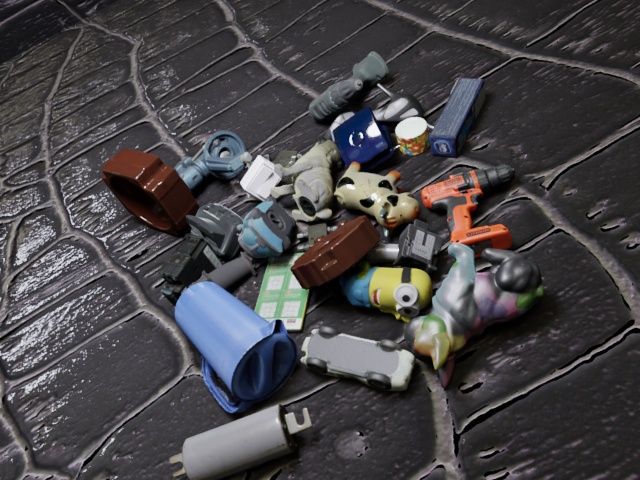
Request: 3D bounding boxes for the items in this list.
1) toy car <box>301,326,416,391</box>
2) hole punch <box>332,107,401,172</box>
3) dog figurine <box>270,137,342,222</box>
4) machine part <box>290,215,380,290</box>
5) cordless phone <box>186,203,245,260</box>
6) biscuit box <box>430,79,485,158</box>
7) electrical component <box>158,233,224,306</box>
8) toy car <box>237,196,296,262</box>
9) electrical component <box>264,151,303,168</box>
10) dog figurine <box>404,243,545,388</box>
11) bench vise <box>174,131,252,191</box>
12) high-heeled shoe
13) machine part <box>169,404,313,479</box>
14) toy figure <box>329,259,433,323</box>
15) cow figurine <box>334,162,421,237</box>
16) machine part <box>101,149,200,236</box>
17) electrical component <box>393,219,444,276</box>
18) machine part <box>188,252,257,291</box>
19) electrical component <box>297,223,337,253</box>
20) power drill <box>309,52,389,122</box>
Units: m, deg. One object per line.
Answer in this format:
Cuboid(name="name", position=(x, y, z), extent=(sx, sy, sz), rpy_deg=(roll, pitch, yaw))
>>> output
Cuboid(name="toy car", position=(0.059, 0.198, 0.899), extent=(0.202, 0.056, 0.073), rpy_deg=(7, 61, 30))
Cuboid(name="hole punch", position=(0.097, -0.219, 1.199), extent=(0.142, 0.092, 0.116), rpy_deg=(-29, 45, 21))
Cuboid(name="dog figurine", position=(0.008, -0.136, 1.190), extent=(0.190, 0.121, 0.172), rpy_deg=(-36, 78, -31))
Cuboid(name="machine part", position=(0.027, 0.021, 0.998), extent=(0.179, 0.056, 0.179), rpy_deg=(-35, 9, 6))
Cuboid(name="cordless phone", position=(-0.194, -0.051, 1.221), extent=(0.184, 0.088, 0.147), rpy_deg=(-38, 45, -26))
Cuboid(name="biscuit box", position=(0.307, -0.273, 1.192), extent=(0.063, 0.059, 0.202), rpy_deg=(13, 57, 30))
Cuboid(name="electrical component", position=(-0.267, 0.072, 1.108), extent=(0.058, 0.114, 0.134), rpy_deg=(10, 54, 33))
Cuboid(name="toy car", position=(-0.121, -0.017, 1.127), extent=(0.103, 0.109, 0.162), rpy_deg=(-37, 16, 23))
Cuboid(name="electrical component", position=(-0.086, -0.189, 1.302), extent=(0.102, 0.045, 0.078), rpy_deg=(14, 60, 32))
Cuboid(name="dog figurine", position=(0.241, 0.126, 0.850), extent=(0.192, 0.108, 0.219), rpy_deg=(10, 60, 27))
Cuboid(name="bench vise", position=(-0.255, -0.187, 1.313), extent=(0.224, 0.128, 0.241), rpy_deg=(-37, 29, -30))
Cuboid(name="high-heeled shoe", position=(0.122, -0.260, 1.278), extent=(0.248, 0.086, 0.145), rpy_deg=(-45, 80, 8))
Cuboid(name="machine part", position=(-0.127, 0.326, 0.853), extent=(0.243, 0.079, 0.079), rpy_deg=(-21, 46, 5))
Cuboid(name="toy figure", position=(0.110, 0.082, 0.959), extent=(0.180, 0.082, 0.089), rpy_deg=(6, 57, 31))
Cuboid(name="cow figurine", position=(0.116, -0.082, 1.095), extent=(0.195, 0.085, 0.127), rpy_deg=(21, 56, 33))
Cuboid(name="machine part", position=(-0.395, -0.113, 1.263), extent=(0.202, 0.200, 0.087), rpy_deg=(17, 58, 34))
Cuboid(name="electrical component", position=(0.187, 0.006, 0.994), extent=(0.075, 0.047, 0.119), rpy_deg=(26, 58, -3))
Cuboid(name="machine part", position=(-0.195, 0.083, 1.102), extent=(0.139, 0.084, 0.039), rpy_deg=(-38, 22, -21))
Cuboid(name="electrical component", position=(-0.002, -0.003, 1.119), extent=(0.094, 0.021, 0.063), rpy_deg=(-12, 48, 7))
Cuboid(name="power drill", position=(0.082, -0.376, 1.321), extent=(0.207, 0.086, 0.232), rpy_deg=(-52, 17, -29))
